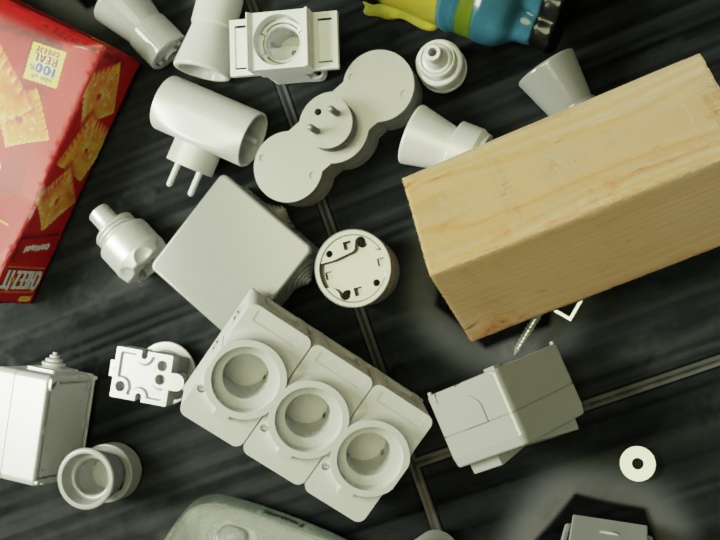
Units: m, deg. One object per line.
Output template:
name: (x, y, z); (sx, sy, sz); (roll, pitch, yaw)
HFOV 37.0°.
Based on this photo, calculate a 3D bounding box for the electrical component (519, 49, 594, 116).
electrical component: (0.146, -0.115, 0.749); (0.044, 0.044, 0.065); (-33, 86, 9)

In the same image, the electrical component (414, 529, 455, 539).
electrical component: (0.042, 0.205, 0.744); (0.044, 0.065, 0.044); (3, 97, 30)

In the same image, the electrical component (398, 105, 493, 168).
electrical component: (0.061, -0.087, 0.765); (0.055, 0.045, 0.045); (23, 93, 13)

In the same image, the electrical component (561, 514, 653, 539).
electrical component: (0.160, 0.200, 0.701); (0.062, 0.096, 0.061); (6, 88, 14)

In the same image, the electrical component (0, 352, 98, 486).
electrical component: (-0.246, 0.108, 0.814); (0.061, 0.062, 0.096); (8, 89, 20)

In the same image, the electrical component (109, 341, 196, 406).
electrical component: (-0.151, 0.077, 0.799); (0.066, 0.055, 0.048); (9, 89, 13)

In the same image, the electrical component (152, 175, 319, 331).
electrical component: (-0.088, -0.008, 0.793); (0.100, 0.048, 0.099); (40, 96, 12)

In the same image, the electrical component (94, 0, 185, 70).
electrical component: (-0.166, -0.186, 0.824); (0.044, 0.044, 0.065); (-45, 84, 7)

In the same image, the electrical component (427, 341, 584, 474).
electrical component: (0.104, 0.092, 0.725); (0.062, 0.096, 0.061); (-29, 80, 40)

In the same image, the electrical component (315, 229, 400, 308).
electrical component: (0.000, 0.000, 0.773); (0.055, 0.047, 0.055); (-1, 87, 13)

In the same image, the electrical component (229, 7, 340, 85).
electrical component: (-0.052, -0.161, 0.784); (0.081, 0.064, 0.042); (-2, 88, 13)

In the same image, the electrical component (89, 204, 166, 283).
electrical component: (-0.180, -0.023, 0.817); (0.062, 0.043, 0.043); (45, 97, 13)

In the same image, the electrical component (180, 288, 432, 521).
electrical component: (-0.037, 0.094, 0.742); (0.150, 0.061, 0.089); (34, 95, -11)

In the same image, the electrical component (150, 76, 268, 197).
electrical component: (-0.120, -0.095, 0.807); (0.077, 0.043, 0.079); (24, 93, 13)

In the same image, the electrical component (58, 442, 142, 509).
electrical component: (-0.194, 0.153, 0.806); (0.045, 0.055, 0.045); (-1, 86, 12)

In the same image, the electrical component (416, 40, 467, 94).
electrical component: (0.056, -0.146, 0.760); (0.035, 0.061, 0.035); (-1, 87, 13)

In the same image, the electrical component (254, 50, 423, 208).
electrical component: (-0.019, -0.102, 0.769); (0.138, 0.074, 0.052); (-41, 80, 8)

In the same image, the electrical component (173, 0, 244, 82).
electrical component: (-0.112, -0.180, 0.811); (0.044, 0.044, 0.065); (12, 85, 13)
